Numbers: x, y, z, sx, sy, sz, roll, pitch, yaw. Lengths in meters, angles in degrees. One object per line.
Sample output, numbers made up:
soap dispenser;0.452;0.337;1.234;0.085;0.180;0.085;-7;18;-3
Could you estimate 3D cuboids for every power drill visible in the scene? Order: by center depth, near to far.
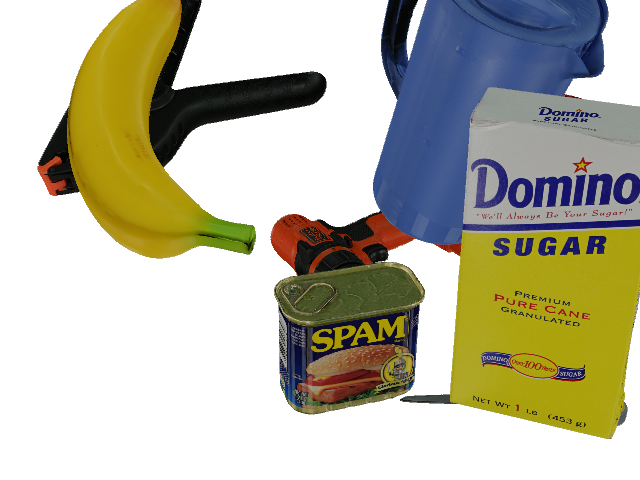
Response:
power drill;0.067;0.008;1.011;0.187;0.057;0.185;-14;30;-23

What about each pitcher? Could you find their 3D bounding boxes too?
pitcher;0.116;-0.118;0.868;0.145;0.149;0.243;10;-43;-9

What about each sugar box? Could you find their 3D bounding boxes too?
sugar box;0.119;0.014;0.551;0.093;0.176;0.048;10;35;18

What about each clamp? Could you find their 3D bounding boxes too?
clamp;-0.110;-0.098;0.783;0.165;0.209;0.036;33;-25;28

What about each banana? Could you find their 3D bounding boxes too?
banana;-0.084;-0.055;0.500;0.069;0.037;0.198;-5;46;-16

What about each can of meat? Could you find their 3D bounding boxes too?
can of meat;0.020;0.070;0.756;0.102;0.084;0.057;-9;32;-15

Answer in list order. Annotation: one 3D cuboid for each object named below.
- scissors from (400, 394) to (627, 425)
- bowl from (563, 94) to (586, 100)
scissors;0.169;0.129;0.946;0.201;0.016;0.096;9;27;-1
bowl;0.243;-0.125;1.199;0.162;0.055;0.162;5;23;-2
